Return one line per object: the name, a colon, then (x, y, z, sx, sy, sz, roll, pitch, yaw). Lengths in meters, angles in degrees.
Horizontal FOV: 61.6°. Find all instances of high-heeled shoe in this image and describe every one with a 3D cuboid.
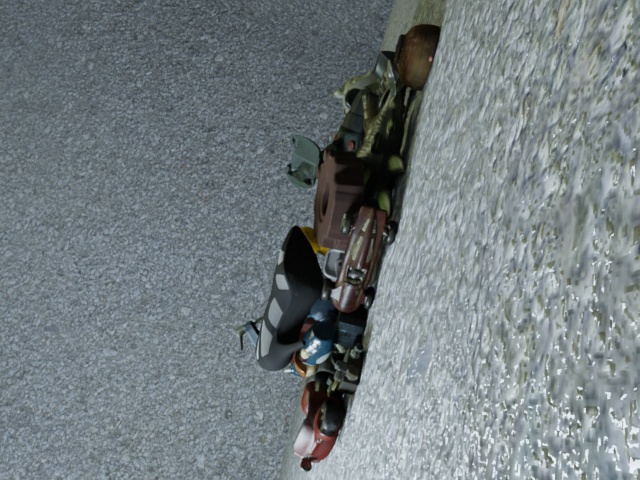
high-heeled shoe: (-0.069, 0.108, 0.973, 0.145, 0.086, 0.249, -27, 57, 48)

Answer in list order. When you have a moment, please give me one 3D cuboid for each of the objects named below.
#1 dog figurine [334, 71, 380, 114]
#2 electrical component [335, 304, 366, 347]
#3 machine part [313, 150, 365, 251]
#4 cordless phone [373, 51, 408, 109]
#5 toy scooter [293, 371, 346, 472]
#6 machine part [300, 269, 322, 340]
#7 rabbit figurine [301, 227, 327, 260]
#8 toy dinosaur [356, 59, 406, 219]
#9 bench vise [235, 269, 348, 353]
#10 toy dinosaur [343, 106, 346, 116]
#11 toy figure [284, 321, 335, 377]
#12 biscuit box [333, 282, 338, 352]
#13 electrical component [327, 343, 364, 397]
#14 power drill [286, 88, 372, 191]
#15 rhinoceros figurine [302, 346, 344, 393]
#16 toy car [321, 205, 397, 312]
dog figurine: (0.119, -0.360, 1.326, 0.191, 0.172, 0.121, -94, 27, -65)
electrical component: (0.052, 0.159, 0.955, 0.074, 0.048, 0.119, 104, -178, -50)
machine part: (0.028, -0.070, 0.936, 0.179, 0.056, 0.179, -174, 90, -78)
cordless phone: (0.152, -0.271, 1.076, 0.146, 0.089, 0.184, 114, 159, -85)
toy scooter: (-0.003, 0.314, 0.925, 0.184, 0.075, 0.135, -99, 30, -82)
machine part: (-0.040, 0.174, 1.245, 0.201, 0.087, 0.201, 106, 179, -55)
rabbit figurine: (-0.003, -0.004, 1.256, 0.162, 0.173, 0.122, -38, 70, 45)
toy dinosaur: (0.091, -0.105, 1.023, 0.199, 0.105, 0.470, -82, 1, -53)
bench vise: (-0.048, 0.150, 1.065, 0.223, 0.241, 0.129, 62, 180, -12)
toy dinosaur: (0.104, -0.192, 1.526, 0.192, 0.131, 0.404, 106, 172, -85)
toy figure: (-0.018, 0.208, 0.974, 0.154, 0.064, 0.058, 115, 145, -43)
biscuit box: (0.042, 0.154, 1.262, 0.059, 0.063, 0.202, 109, 175, -62)
electrical component: (0.040, 0.213, 0.862, 0.102, 0.045, 0.078, 105, 177, -63)
power drill: (0.024, -0.196, 1.116, 0.207, 0.086, 0.231, -34, -35, -51)
rhinoceros figurine: (0.008, 0.273, 1.123, 0.190, 0.073, 0.112, 107, 176, -79)
toy car: (0.062, 0.037, 0.874, 0.053, 0.089, 0.202, -77, 3, -57)
